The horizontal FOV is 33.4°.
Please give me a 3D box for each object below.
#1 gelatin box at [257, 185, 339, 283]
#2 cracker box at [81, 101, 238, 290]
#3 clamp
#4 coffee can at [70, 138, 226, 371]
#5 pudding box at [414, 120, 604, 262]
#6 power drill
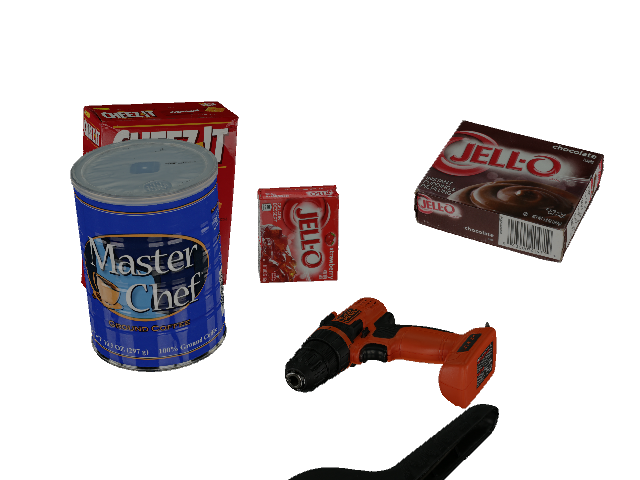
[{"bbox_3d":[-0.021,-0.005,0.982,0.073,0.089,0.030,-2,27,-6],"label":"gelatin box"},{"bbox_3d":[-0.184,-0.045,1.215,0.163,0.214,0.072,-6,25,-29],"label":"cracker box"},{"bbox_3d":[0.041,0.164,0.653,0.210,0.036,0.164,-5,29,-3],"label":"clamp"},{"bbox_3d":[-0.123,0.009,0.778,0.103,0.140,0.103,0,28,0],"label":"coffee can"},{"bbox_3d":[0.137,-0.038,0.773,0.114,0.039,0.090,18,49,21],"label":"pudding box"},{"bbox_3d":[0.076,0.120,1.113,0.188,0.057,0.184,11,26,27],"label":"power drill"}]
